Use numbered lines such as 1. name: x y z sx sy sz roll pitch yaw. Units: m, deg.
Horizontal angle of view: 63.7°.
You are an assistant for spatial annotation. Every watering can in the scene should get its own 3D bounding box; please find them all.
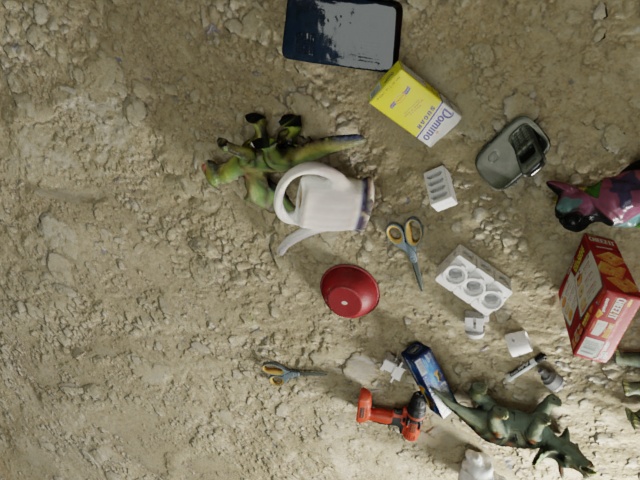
1. watering can: 0.004 -0.060 1.189 0.224 0.106 0.339 4 146 -6

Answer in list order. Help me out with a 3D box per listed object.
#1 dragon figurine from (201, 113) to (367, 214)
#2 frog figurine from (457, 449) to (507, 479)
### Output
1. dragon figurine: -0.097 -0.161 1.205 0.410 0.125 0.237 8 137 11
2. frog figurine: 0.450 0.663 1.423 0.137 0.125 0.156 8 133 37
